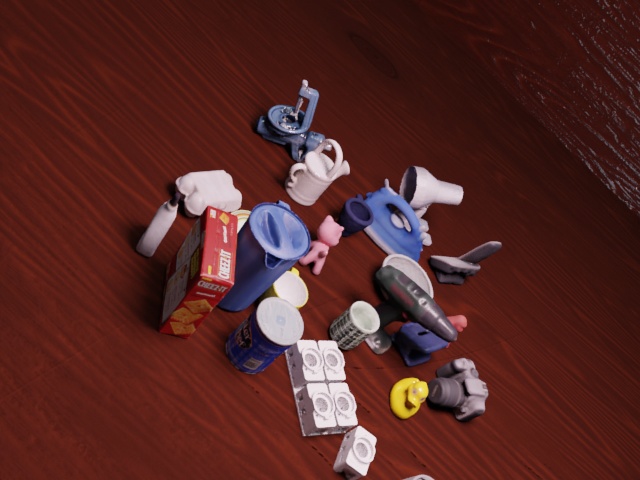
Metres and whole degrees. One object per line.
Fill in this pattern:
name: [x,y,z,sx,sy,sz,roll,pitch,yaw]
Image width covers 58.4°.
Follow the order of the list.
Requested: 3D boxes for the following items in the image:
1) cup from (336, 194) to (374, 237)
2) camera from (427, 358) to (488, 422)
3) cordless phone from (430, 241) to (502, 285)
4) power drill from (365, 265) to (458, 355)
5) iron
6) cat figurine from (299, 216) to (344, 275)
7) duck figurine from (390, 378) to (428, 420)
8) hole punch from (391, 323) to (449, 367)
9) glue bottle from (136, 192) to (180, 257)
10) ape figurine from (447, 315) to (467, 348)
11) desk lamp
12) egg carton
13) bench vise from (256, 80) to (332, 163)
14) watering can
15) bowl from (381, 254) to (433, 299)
cup: [0.085,-0.063,1.558,0.092,0.094,0.117,25,43,-21]
camera: [0.332,0.357,1.400,0.137,0.100,0.143,16,48,-30]
cordless phone: [0.429,0.048,1.682,0.148,0.184,0.094,3,54,-38]
power drill: [0.187,0.181,1.346,0.229,0.208,0.076,53,41,10]
iron: [0.223,-0.047,1.624,0.258,0.141,0.119,47,40,4]
cat figurine: [0.013,0.005,1.421,0.067,0.117,0.128,33,41,-13]
duck figurine: [0.214,0.353,1.317,0.077,0.086,0.105,42,40,-3]
hole punch: [0.249,0.250,1.431,0.109,0.091,0.101,-7,61,-43]
glue bottle: [-0.313,-0.040,1.142,0.037,0.172,0.078,29,42,-17]
ape figurine: [0.355,0.234,1.533,0.078,0.092,0.076,-13,65,-45]
desk lamp: [0.302,-0.106,1.685,0.204,0.213,0.118,20,46,-27]
egg carton: [-0.256,-0.105,1.327,0.151,0.069,0.107,-14,66,-46]
bench vise: [-0.045,-0.334,1.583,0.208,0.219,0.121,16,47,-30]
watering can: [0.001,-0.189,1.517,0.101,0.193,0.173,51,40,8]
bowl: [0.215,0.124,1.523,0.168,0.074,0.167,23,44,-24]
